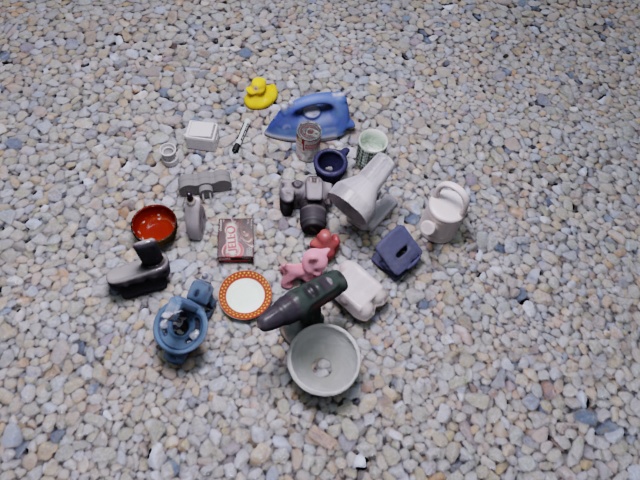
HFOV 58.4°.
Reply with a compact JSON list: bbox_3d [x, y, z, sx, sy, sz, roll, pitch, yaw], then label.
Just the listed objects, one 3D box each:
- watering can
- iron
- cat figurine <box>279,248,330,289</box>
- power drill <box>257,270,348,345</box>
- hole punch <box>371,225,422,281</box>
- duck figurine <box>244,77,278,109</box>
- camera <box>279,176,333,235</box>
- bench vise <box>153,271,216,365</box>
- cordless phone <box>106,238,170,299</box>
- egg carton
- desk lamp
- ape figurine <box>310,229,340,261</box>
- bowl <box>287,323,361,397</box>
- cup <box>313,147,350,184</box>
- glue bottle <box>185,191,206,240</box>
[{"bbox_3d":[0.318,-0.072,1.448,0.101,0.194,0.173,19,62,6],"label":"watering can"},{"bbox_3d":[-0.030,-0.359,1.606,0.258,0.141,0.118,-12,63,-11],"label":"iron"},{"bbox_3d":[-0.035,0.061,1.390,0.128,0.118,0.067,-8,62,-9],"label":"cat figurine"},{"bbox_3d":[-0.041,0.163,1.282,0.230,0.208,0.075,-34,69,-20],"label":"power drill"},{"bbox_3d":[0.199,0.031,1.440,0.101,0.091,0.109,42,66,17],"label":"hole punch"},{"bbox_3d":[-0.173,-0.439,1.670,0.105,0.086,0.077,-25,66,-17],"label":"duck figurine"},{"bbox_3d":[-0.034,-0.090,1.482,0.143,0.101,0.137,1,61,-4],"label":"camera"},{"bbox_3d":[-0.304,0.150,1.261,0.121,0.220,0.207,3,61,-3],"label":"bench vise"},{"bbox_3d":[-0.428,0.052,1.325,0.148,0.185,0.094,-21,65,-15],"label":"cordless phone"},{"bbox_3d":[0.087,0.123,1.393,0.150,0.069,0.107,40,66,16],"label":"egg carton"},{"bbox_3d":[0.114,-0.113,1.443,0.117,0.213,0.203,36,65,15],"label":"desk lamp"},{"bbox_3d":[0.013,0.005,1.439,0.078,0.092,0.076,3,61,-3],"label":"ape figurine"},{"bbox_3d":[0.007,0.279,1.299,0.167,0.075,0.167,2,61,-3],"label":"bowl"},{"bbox_3d":[0.034,-0.194,1.548,0.091,0.095,0.118,40,66,16],"label":"cup"},{"bbox_3d":[-0.310,-0.071,1.408,0.037,0.173,0.078,7,61,0],"label":"glue bottle"}]
